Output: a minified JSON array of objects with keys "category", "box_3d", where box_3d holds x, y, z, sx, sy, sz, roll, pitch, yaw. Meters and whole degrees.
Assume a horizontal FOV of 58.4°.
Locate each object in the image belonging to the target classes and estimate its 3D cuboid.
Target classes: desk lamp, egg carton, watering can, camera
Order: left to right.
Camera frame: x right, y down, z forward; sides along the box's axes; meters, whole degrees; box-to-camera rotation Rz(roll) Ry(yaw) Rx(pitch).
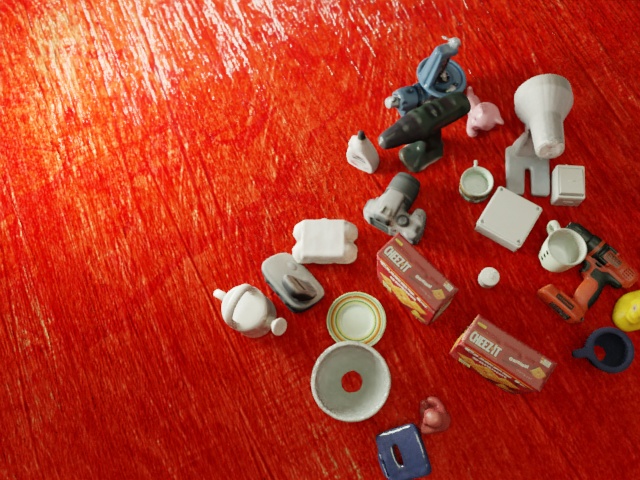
[{"category":"watering can","box_3d":[-0.152,0.150,1.229,0.172,0.194,0.101,4,74,7]},{"category":"egg carton","box_3d":[0.012,0.005,1.319,0.150,0.069,0.107,-1,74,6]},{"category":"camera","box_3d":[0.188,-0.081,1.309,0.143,0.101,0.137,29,79,13]},{"category":"desk lamp","box_3d":[0.483,-0.226,1.261,0.118,0.214,0.203,2,74,7]}]

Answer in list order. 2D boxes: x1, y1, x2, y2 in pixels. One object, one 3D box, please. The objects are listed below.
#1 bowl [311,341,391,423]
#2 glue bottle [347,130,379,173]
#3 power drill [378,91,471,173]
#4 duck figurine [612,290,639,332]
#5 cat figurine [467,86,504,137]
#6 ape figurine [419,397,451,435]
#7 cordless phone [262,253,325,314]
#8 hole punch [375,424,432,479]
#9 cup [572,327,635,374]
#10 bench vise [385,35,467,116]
[{"category":"bowl","box_3d":[0.068,0.303,1.224,0.167,0.075,0.167,-2,74,6]},{"category":"glue bottle","box_3d":[0.096,-0.211,1.318,0.078,0.173,0.037,24,78,12]},{"category":"power drill","box_3d":[0.230,-0.235,1.293,0.229,0.208,0.075,-34,73,-4]},{"category":"duck figurine","box_3d":[0.673,0.143,1.202,0.104,0.086,0.077,-40,74,-6]},{"category":"cat figurine","box_3d":[0.376,-0.303,1.345,0.067,0.118,0.127,-24,73,-1]},{"category":"ape figurine","box_3d":[0.233,0.366,1.180,0.076,0.092,0.078,37,81,15]},{"category":"cordless phone","box_3d":[-0.068,0.082,1.244,0.094,0.185,0.147,-45,74,-7]},{"category":"hole punch","box_3d":[0.168,0.438,1.166,0.101,0.091,0.108,-20,73,0]},{"category":"cup","box_3d":[0.571,0.233,1.182,0.117,0.095,0.091,-9,73,4]},{"category":"bench vise","box_3d":[0.257,-0.363,1.321,0.207,0.220,0.121,-43,74,-7]}]
